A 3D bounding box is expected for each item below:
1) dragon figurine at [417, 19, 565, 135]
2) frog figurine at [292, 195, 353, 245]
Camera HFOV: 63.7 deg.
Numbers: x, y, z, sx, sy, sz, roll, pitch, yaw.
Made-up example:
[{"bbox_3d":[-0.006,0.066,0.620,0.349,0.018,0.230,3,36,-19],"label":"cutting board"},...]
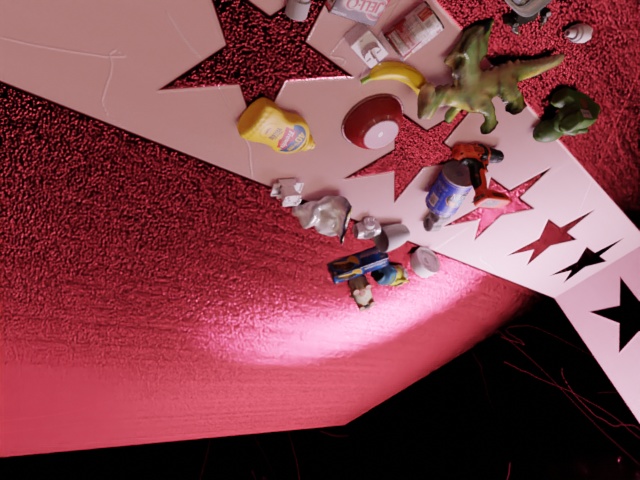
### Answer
[{"bbox_3d":[0.386,-0.388,1.177,0.411,0.124,0.238,-37,140,-2],"label":"dragon figurine"},{"bbox_3d":[0.004,-0.071,1.415,0.159,0.125,0.134,17,153,4],"label":"frog figurine"}]
